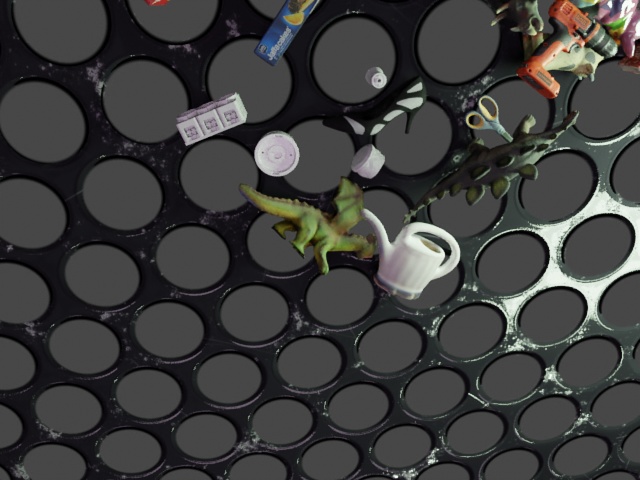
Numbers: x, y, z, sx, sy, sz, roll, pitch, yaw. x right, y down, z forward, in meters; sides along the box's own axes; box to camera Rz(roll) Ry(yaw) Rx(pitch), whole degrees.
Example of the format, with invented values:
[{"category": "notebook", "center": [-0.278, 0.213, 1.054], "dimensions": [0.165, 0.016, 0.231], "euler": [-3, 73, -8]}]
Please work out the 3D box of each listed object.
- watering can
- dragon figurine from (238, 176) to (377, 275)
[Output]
[{"category": "watering can", "center": [0.217, 0.042, 1.394], "dimensions": [0.346, 0.106, 0.221], "euler": [18, 113, -23]}, {"category": "dragon figurine", "center": [0.004, -0.068, 1.357], "dimensions": [0.243, 0.123, 0.405], "euler": [-44, 114, -4]}]
